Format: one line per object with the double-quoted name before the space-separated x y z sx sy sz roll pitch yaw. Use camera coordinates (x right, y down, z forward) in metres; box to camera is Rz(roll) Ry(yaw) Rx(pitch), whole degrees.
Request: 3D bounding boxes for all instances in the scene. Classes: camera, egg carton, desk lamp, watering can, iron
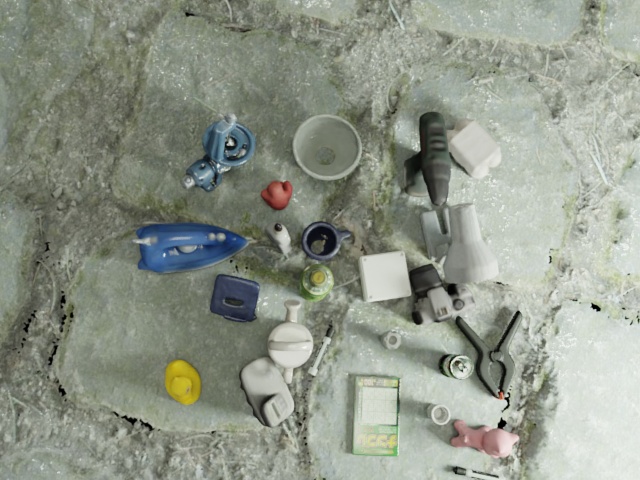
"camera" 0.277 0.121 1.344 0.143 0.100 0.137 -18 82 -7
"egg carton" 0.377 -0.229 1.429 0.107 0.069 0.150 -42 85 -10
"desk lamp" 0.313 0.006 1.309 0.118 0.213 0.203 -12 81 -6
"watering can" -0.067 0.222 1.253 0.101 0.194 0.173 -18 82 -7
"iron" -0.294 0.004 1.301 0.258 0.141 0.119 -6 80 -5

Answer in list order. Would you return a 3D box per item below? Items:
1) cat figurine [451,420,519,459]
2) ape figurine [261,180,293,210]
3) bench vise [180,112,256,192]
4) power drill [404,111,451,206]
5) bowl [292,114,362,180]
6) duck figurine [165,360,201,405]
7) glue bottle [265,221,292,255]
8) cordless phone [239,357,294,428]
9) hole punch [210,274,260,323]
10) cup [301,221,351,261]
"cat figurine" 0.371 0.451 1.284 0.128 0.117 0.067 9 79 -2
"ape figurine" -0.103 -0.114 1.361 0.078 0.092 0.076 -2 80 -4
"bench vise" -0.226 -0.196 1.301 0.121 0.219 0.207 27 79 1
"power drill" 0.254 -0.170 1.338 0.075 0.208 0.230 0 80 -4
"bowl" 0.015 -0.217 1.397 0.167 0.074 0.167 1 80 -4
"duck figurine" -0.309 0.318 1.272 0.077 0.086 0.104 -24 83 -8
"glue bottle" -0.094 -0.014 1.303 0.037 0.173 0.078 -37 84 -9
"cordless phone" -0.118 0.331 1.234 0.094 0.185 0.147 -29 83 -8
"hole punch" -0.192 0.135 1.311 0.108 0.091 0.101 13 79 -2
"cup" 0.012 0.005 1.347 0.118 0.095 0.092 -17 81 -7
